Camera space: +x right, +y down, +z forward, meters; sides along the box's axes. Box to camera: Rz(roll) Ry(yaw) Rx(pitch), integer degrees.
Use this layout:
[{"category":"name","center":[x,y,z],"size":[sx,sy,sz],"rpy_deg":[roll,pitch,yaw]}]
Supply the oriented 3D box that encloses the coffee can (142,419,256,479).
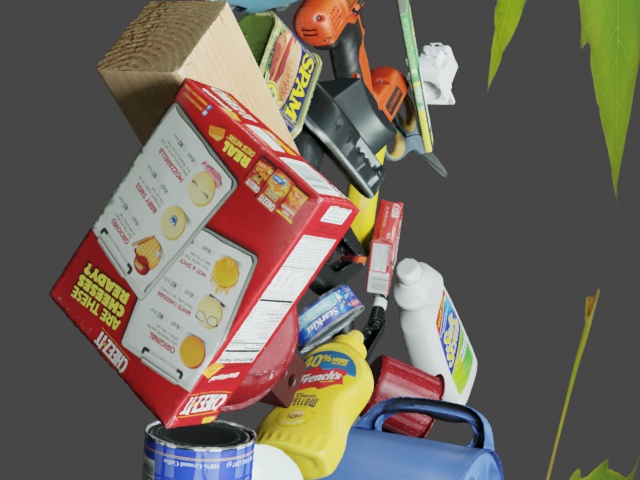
[{"category":"coffee can","center":[-0.114,0.243,0.976],"size":[0.102,0.103,0.140],"rpy_deg":[-3,99,-58]}]

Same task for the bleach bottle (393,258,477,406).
[{"category":"bleach bottle","center":[0.142,0.119,1.390],"size":[0.102,0.068,0.250],"rpy_deg":[-65,146,-32]}]

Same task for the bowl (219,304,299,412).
[{"category":"bowl","center":[-0.074,0.080,0.997],"size":[0.161,0.055,0.162],"rpy_deg":[5,82,-39]}]

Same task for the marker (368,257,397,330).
[{"category":"marker","center":[0.075,0.062,1.288],"size":[0.121,0.020,0.020],"rpy_deg":[-75,153,-46]}]

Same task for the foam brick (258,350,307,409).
[{"category":"foam brick","center":[-0.058,0.130,1.091],"size":[0.078,0.051,0.053],"rpy_deg":[54,52,-49]}]

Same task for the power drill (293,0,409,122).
[{"category":"power drill","center":[0.043,-0.225,1.170],"size":[0.184,0.057,0.187],"rpy_deg":[-60,140,-36]}]

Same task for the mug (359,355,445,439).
[{"category":"mug","center":[0.090,0.198,1.304],"size":[0.093,0.081,0.117],"rpy_deg":[-75,-167,-48]}]

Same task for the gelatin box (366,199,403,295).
[{"category":"gelatin box","center":[0.077,0.009,1.262],"size":[0.073,0.030,0.089],"rpy_deg":[-74,171,-46]}]

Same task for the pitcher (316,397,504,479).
[{"category":"pitcher","center":[0.066,0.254,1.136],"size":[0.149,0.243,0.145],"rpy_deg":[-40,129,-48]}]

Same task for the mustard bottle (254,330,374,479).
[{"category":"mustard bottle","center":[0.004,0.166,1.140],"size":[0.191,0.096,0.058],"rpy_deg":[-57,133,-43]}]

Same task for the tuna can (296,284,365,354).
[{"category":"tuna can","center":[0.004,0.085,1.151],"size":[0.034,0.086,0.086],"rpy_deg":[54,33,11]}]

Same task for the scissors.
[{"category":"scissors","center":[0.116,-0.108,1.352],"size":[0.096,0.016,0.201],"rpy_deg":[-63,144,-25]}]

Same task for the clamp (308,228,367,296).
[{"category":"clamp","center":[-0.008,0.001,1.156],"size":[0.209,0.036,0.164],"rpy_deg":[0,94,-60]}]

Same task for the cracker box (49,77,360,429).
[{"category":"cracker box","center":[-0.092,0.010,0.823],"size":[0.214,0.164,0.072],"rpy_deg":[-56,151,15]}]

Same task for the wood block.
[{"category":"wood block","center":[-0.096,-0.100,0.940],"size":[0.090,0.090,0.206],"rpy_deg":[-60,142,-32]}]

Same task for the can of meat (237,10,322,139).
[{"category":"can of meat","center":[-0.051,-0.158,1.032],"size":[0.083,0.058,0.102],"rpy_deg":[39,63,-51]}]

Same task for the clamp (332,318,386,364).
[{"category":"clamp","center":[0.038,0.150,1.264],"size":[0.120,0.039,0.171],"rpy_deg":[23,75,-53]}]

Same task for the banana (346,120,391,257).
[{"category":"banana","center":[0.054,-0.078,1.244],"size":[0.069,0.037,0.198],"rpy_deg":[-30,129,-84]}]
